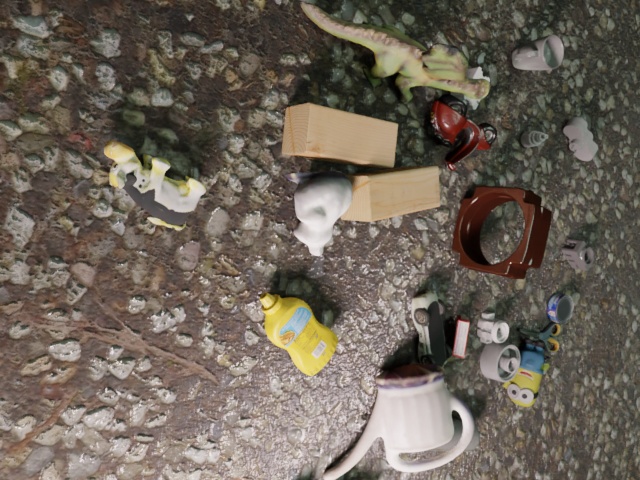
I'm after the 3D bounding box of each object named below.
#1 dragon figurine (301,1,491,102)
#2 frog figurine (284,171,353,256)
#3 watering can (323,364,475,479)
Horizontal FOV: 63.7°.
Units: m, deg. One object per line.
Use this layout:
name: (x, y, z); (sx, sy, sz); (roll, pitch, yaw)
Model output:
dragon figurine: (0.177, -0.357, 0.980); (0.408, 0.244, 0.122); (15, 93, -36)
frog figurine: (0.003, -0.048, 0.961); (0.138, 0.122, 0.159); (-16, 101, -72)
watering can: (0.166, 0.390, 1.109); (0.348, 0.103, 0.225); (-7, 85, -11)
